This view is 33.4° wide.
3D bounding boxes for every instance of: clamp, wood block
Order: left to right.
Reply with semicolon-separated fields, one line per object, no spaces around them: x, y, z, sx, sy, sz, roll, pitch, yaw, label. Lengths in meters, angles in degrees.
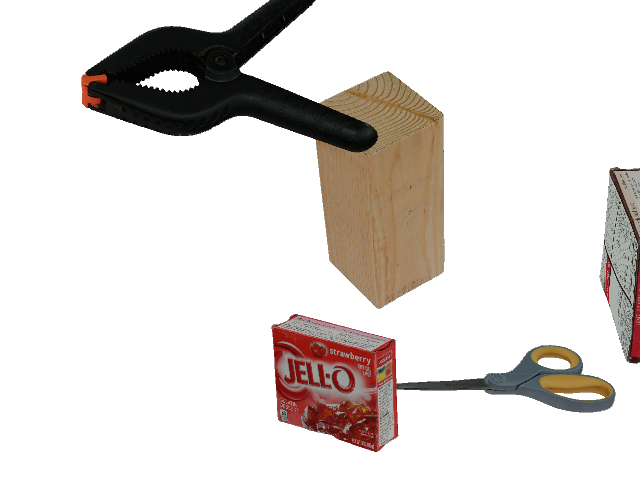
-0.067;-0.115;0.786;0.209;0.165;0.036;-16;-29;-19;clamp
0.060;-0.046;1.039;0.090;0.206;0.091;-28;49;-20;wood block

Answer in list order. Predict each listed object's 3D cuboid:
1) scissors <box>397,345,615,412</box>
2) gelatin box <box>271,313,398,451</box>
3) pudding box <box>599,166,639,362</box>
0.161;0.117;0.951;0.201;0.016;0.096;8;27;-3;scissors
0.009;0.096;0.728;0.089;0.073;0.030;11;23;36;gelatin box
0.212;0.013;0.699;0.039;0.090;0.113;-1;28;4;pudding box
